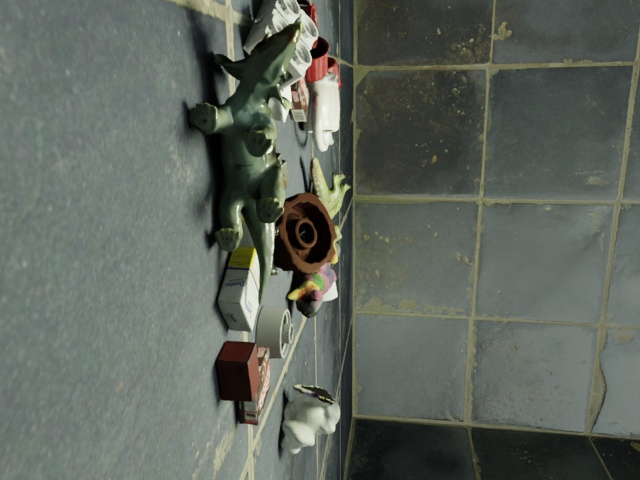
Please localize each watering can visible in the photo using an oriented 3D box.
[{"bbox_3d":[0.007,-0.368,1.480,0.350,0.104,0.223,-58,148,-79],"label":"watering can"}]

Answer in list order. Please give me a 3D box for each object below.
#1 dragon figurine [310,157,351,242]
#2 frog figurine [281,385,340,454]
[{"bbox_3d":[0.005,-0.079,1.579,0.406,0.122,0.245,38,61,-69],"label":"dragon figurine"},{"bbox_3d":[-0.027,0.451,1.281,0.122,0.137,0.160,45,63,-85],"label":"frog figurine"}]
